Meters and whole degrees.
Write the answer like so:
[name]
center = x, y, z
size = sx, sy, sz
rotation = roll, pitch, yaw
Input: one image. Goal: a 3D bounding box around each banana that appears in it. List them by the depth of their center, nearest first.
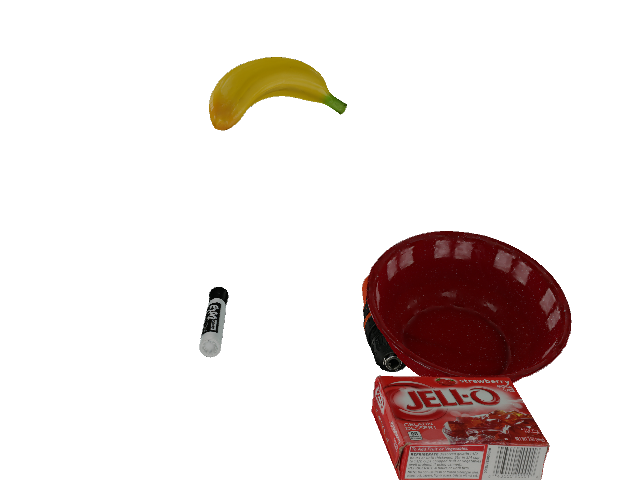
[banana]
center = -0.048, -0.141, 0.994
size = 0.070, 0.037, 0.197
rotation = 42, 33, 21

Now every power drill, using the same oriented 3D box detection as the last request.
[power drill]
center = 0.141, 0.086, 1.211
size = 0.187, 0.057, 0.184
rotation = -2, 27, -1

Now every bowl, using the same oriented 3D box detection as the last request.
[bowl]
center = 0.113, 0.066, 0.847
size = 0.162, 0.055, 0.162
rotation = 4, 42, -4

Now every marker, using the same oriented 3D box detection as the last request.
[marker]
center = -0.097, 0.073, 0.985
size = 0.020, 0.020, 0.121
rotation = 0, 20, -1

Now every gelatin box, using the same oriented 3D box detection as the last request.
[gelatin box]
center = 0.081, 0.110, 0.634
size = 0.089, 0.030, 0.073
rotation = 3, 24, -11
